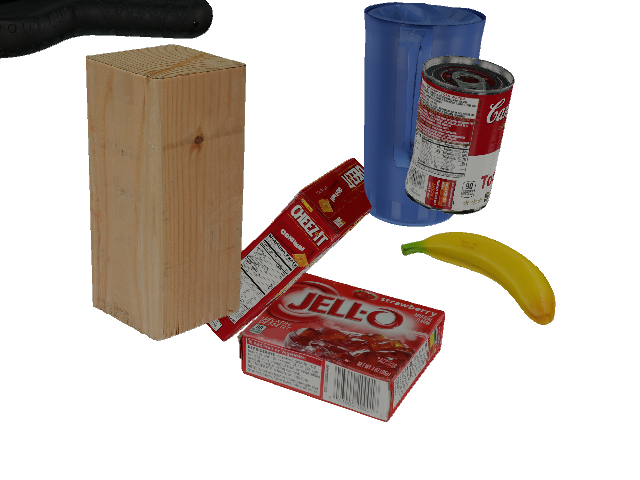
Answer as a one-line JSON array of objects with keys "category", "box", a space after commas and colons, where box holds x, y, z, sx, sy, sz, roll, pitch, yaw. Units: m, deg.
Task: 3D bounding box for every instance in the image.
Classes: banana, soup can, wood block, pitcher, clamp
[{"category": "banana", "box": [0.169, 0.031, 1.048, 0.069, 0.037, 0.198, -37, 37, -22]}, {"category": "soup can", "box": [0.102, -0.079, 0.804, 0.068, 0.102, 0.068, 5, 29, -3]}, {"category": "wood block", "box": [-0.120, -0.040, 0.838, 0.090, 0.206, 0.090, 22, 28, 38]}, {"category": "pitcher", "box": [0.107, -0.140, 1.201, 0.149, 0.243, 0.145, -12, 26, -30]}, {"category": "clamp", "box": [-0.163, -0.143, 0.630, 0.171, 0.039, 0.120, -11, 31, -29]}]

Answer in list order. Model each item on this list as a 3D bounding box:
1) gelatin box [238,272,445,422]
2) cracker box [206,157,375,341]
[{"category": "gelatin box", "box": [0.012, 0.054, 0.571, 0.089, 0.030, 0.073, 16, 32, 23]}, {"category": "cracker box", "box": [-0.038, 0.008, 1.259, 0.214, 0.072, 0.164, -43, -1, 29]}]
